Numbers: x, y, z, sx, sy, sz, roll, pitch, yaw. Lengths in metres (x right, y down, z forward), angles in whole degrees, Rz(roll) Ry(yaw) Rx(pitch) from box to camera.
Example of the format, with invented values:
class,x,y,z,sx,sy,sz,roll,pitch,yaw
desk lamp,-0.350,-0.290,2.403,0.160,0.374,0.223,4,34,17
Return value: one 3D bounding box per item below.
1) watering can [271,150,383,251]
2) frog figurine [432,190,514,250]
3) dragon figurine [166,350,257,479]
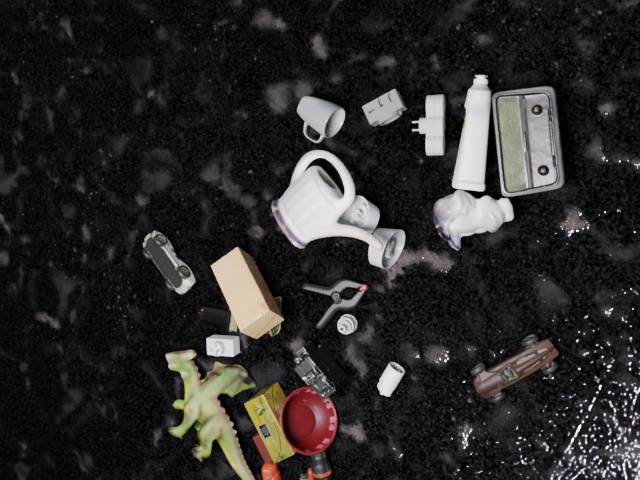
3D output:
class,x,y,z,sx,sy,sz,roll,pitch,yaw
watering can,0.004,-0.062,1.235,0.221,0.103,0.355,-42,54,22
frog figurine,0.335,-0.061,1.138,0.158,0.125,0.135,-34,123,16
dragon figurine,-0.273,0.456,1.409,0.411,0.122,0.242,37,97,5
